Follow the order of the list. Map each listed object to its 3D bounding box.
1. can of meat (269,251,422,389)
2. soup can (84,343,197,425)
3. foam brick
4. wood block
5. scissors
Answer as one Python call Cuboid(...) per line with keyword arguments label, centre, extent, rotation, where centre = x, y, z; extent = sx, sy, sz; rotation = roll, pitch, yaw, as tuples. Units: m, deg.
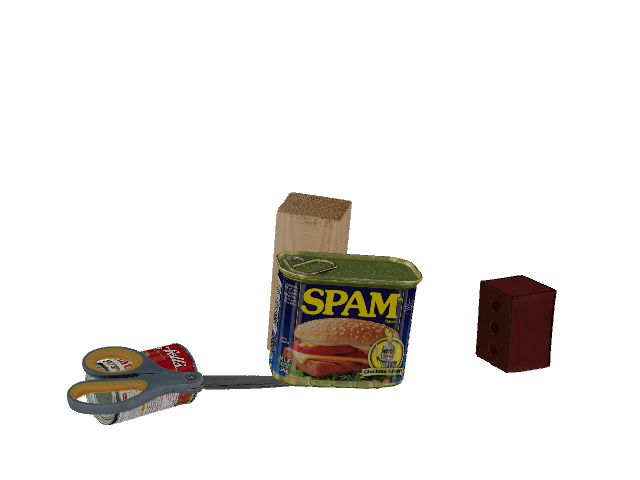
Cuboid(label="can of meat", centre=(0.015, 0.057, 0.761), extent=(0.102, 0.084, 0.057), rotation=(4, 16, -10))
Cuboid(label="soup can", centre=(-0.190, 0.152, 1.136), extent=(0.102, 0.068, 0.069), rotation=(-10, 7, -41))
Cuboid(label="foam brick", centre=(0.182, 0.078, 0.999), extent=(0.051, 0.078, 0.053), rotation=(-8, 18, -27))
Cuboid(label="wood block", centre=(-0.016, 0.048, 1.485), extent=(0.090, 0.206, 0.090), rotation=(9, 22, 9))
Cuboid(label="scissors", centre=(-0.128, 0.118, 0.960), extent=(0.201, 0.016, 0.096), rotation=(-8, 31, -18))
